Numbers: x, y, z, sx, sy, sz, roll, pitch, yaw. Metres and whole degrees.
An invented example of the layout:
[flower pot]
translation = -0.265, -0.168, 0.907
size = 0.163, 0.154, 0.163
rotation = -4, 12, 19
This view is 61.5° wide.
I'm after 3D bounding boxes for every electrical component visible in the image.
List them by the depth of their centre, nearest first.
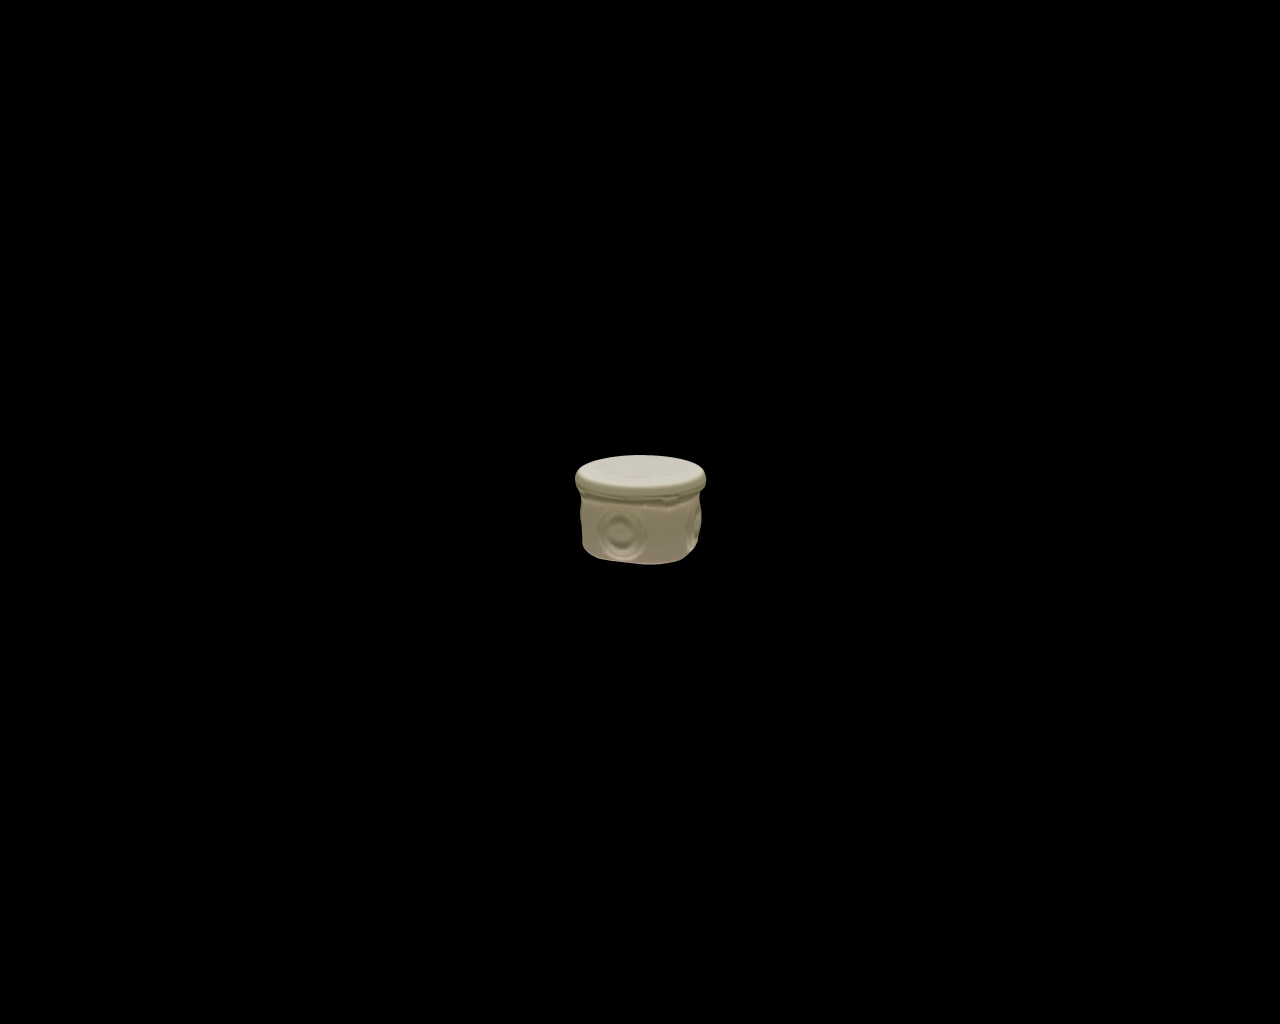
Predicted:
[electrical component]
translation = 0.001, -0.003, 0.650
size = 0.080, 0.051, 0.080
rotation = 0, 16, 0
